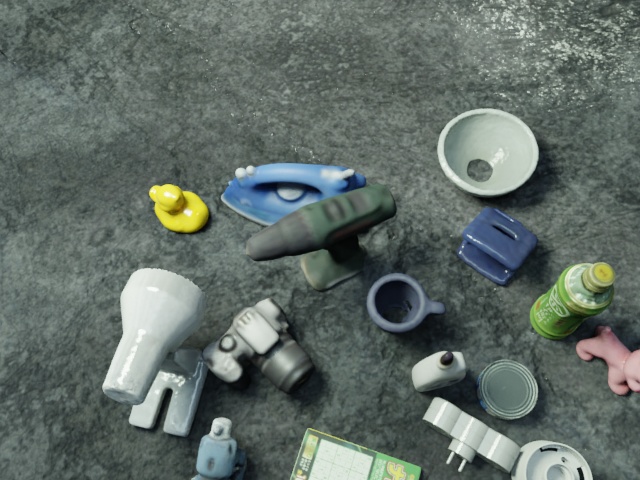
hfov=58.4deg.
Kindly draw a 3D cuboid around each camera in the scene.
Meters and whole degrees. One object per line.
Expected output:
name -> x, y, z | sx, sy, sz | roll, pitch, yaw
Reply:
camera -> -0.086, 0.177, 0.873 | 0.143, 0.101, 0.136 | -43, 71, -13

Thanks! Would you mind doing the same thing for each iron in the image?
iron -> -0.055, -0.088, 0.957 | 0.258, 0.141, 0.118 | 4, 68, 6

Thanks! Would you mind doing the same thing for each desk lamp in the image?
desk lamp -> -0.230, 0.167, 0.827 | 0.117, 0.214, 0.203 | 9, 69, 8

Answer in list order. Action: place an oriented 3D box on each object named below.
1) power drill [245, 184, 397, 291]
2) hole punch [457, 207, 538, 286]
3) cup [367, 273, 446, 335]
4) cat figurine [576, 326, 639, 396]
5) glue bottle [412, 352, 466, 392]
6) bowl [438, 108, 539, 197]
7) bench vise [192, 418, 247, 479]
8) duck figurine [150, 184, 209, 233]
power drill -> 0.008, 0.003, 0.879 | 0.230, 0.208, 0.075 | -27, 68, -7
hole punch -> 0.286, 0.000, 0.922 | 0.108, 0.091, 0.101 | 35, 75, 17
cup -> 0.132, 0.109, 0.887 | 0.117, 0.095, 0.092 | 6, 68, 7
cat figurine -> 0.450, 0.174, 0.824 | 0.067, 0.118, 0.127 | -38, 70, -11
glue bottle -> 0.174, 0.181, 0.812 | 0.078, 0.173, 0.037 | -13, 67, 0
bowl -> 0.283, -0.138, 0.988 | 0.167, 0.075, 0.167 | -1, 68, 4
bench vise -> -0.168, 0.343, 0.747 | 0.121, 0.220, 0.207 | -9, 67, 1
duck figurine -> -0.248, -0.062, 0.992 | 0.104, 0.086, 0.077 | 24, 71, 13
